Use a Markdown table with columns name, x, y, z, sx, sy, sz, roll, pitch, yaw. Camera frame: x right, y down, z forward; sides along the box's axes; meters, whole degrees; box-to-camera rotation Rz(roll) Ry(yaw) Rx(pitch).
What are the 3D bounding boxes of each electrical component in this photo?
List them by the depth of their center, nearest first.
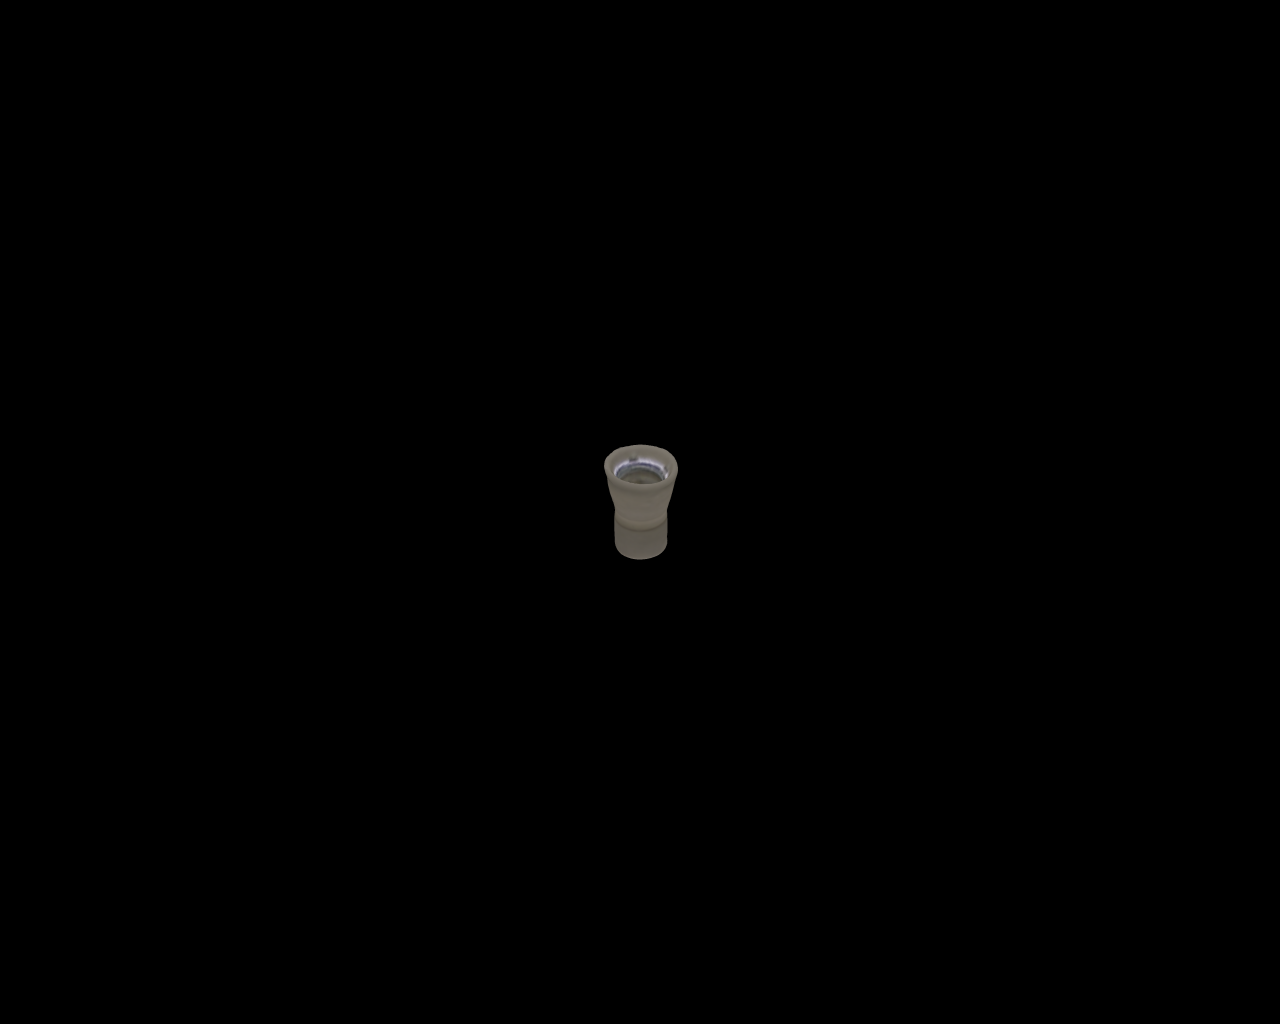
| name | x | y | z | sx | sy | sz | roll | pitch | yaw |
| --- | --- | --- | --- | --- | --- | --- | --- | --- | --- |
| electrical component | 0.001 | -0.003 | 0.650 | 0.044 | 0.065 | 0.044 | 0 | 36 | 0 |
